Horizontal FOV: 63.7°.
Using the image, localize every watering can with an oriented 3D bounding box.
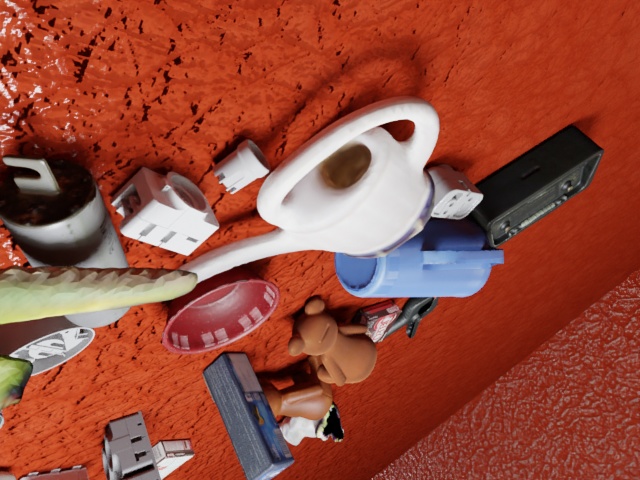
[{"bbox_3d":[0.002,-0.030,0.603,0.344,0.106,0.222,-38,149,18],"label":"watering can"}]

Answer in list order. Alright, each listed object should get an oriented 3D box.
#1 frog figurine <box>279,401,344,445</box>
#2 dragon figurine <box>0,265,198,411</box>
[{"bbox_3d":[-0.034,0.452,1.296,0.159,0.123,0.137,-7,173,33],"label":"frog figurine"},{"bbox_3d":[-0.319,0.025,0.352,0.411,0.125,0.237,-21,135,-2],"label":"dragon figurine"}]
